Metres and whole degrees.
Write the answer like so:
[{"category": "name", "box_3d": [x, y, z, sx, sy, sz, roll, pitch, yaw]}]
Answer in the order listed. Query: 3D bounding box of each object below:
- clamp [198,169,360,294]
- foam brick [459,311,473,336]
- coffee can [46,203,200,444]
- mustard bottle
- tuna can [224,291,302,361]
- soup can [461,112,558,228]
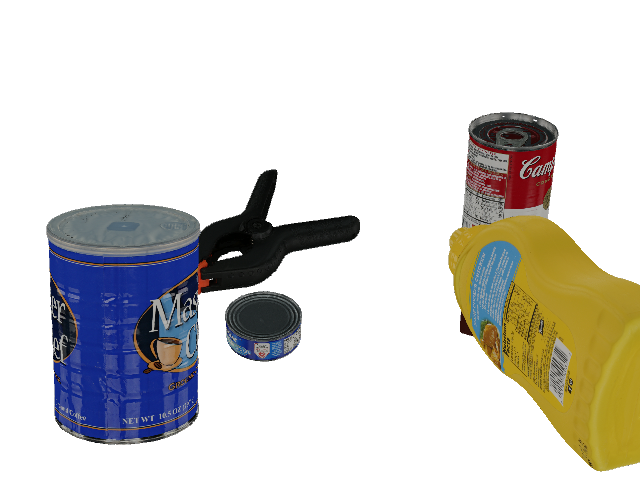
[{"category": "clamp", "box_3d": [-0.061, -0.009, 0.990, 0.171, 0.039, 0.120, -25, 43, -32]}, {"category": "foam brick", "box_3d": [0.181, 0.061, 1.104, 0.051, 0.078, 0.053, -13, 20, -43]}, {"category": "coffee can", "box_3d": [-0.135, 0.055, 0.741, 0.103, 0.140, 0.103, 2, 17, -1]}, {"category": "mustard bottle", "box_3d": [0.126, 0.040, 0.615, 0.058, 0.096, 0.192, -9, 28, -20]}, {"category": "tuna can", "box_3d": [-0.064, 0.096, 1.195, 0.086, 0.034, 0.086, 1, 35, -1]}, {"category": "soup can", "box_3d": [0.147, -0.040, 0.837, 0.068, 0.102, 0.068, 0, 29, 0]}]
